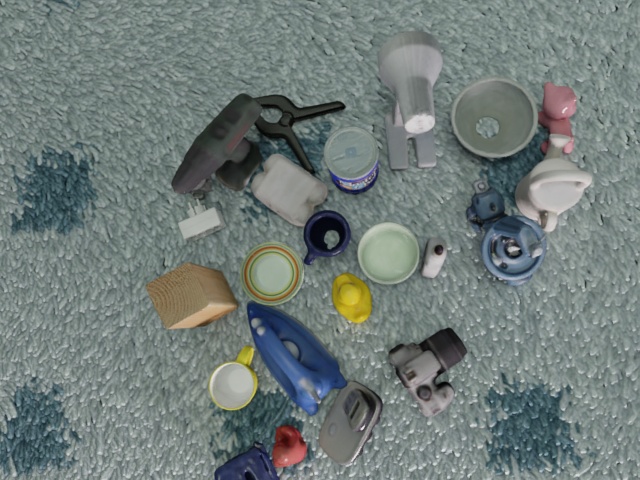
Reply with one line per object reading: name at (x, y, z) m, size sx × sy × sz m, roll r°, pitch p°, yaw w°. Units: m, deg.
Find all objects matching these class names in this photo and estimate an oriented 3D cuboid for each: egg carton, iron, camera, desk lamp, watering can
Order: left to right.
iron at (-0.069, 0.213, 1.093) m, size 0.118 × 0.141 × 0.258 m, roll -43°, pitch 81°, yaw -1°
egg carton at (-0.064, -0.102, 1.171) m, size 0.150 × 0.069 × 0.107 m, roll 34°, pitch 87°, yaw 9°
desk lamp at (0.178, -0.260, 1.095) m, size 0.118 × 0.213 × 0.203 m, roll -6°, pitch 82°, yaw 5°
camera at (0.217, 0.240, 1.082) m, size 0.137 × 0.101 × 0.143 m, roll -34°, pitch 80°, yaw 1°
watering can at (0.431, -0.108, 1.060) m, size 0.101 × 0.194 × 0.173 m, roll -16°, pitch 81°, yaw 4°

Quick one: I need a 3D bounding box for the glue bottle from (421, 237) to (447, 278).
glue bottle at (0.216, 0.028, 1.073) m, size 0.037 × 0.173 × 0.078 m, roll 13°, pitch 84°, yaw 8°

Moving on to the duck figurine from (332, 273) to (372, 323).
duck figurine at (0.061, 0.112, 1.122) m, size 0.077 × 0.086 × 0.104 m, roll -26°, pitch 81°, yaw 2°

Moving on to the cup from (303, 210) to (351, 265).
cup at (0.010, 0.004, 1.137) m, size 0.091 × 0.095 × 0.118 m, roll 33°, pitch 87°, yaw 9°

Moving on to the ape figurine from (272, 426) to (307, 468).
ape figurine at (-0.066, 0.401, 1.093) m, size 0.076 × 0.092 × 0.078 m, roll 34°, pitch 87°, yaw 9°

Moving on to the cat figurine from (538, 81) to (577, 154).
cat figurine at (0.468, -0.241, 1.112) m, size 0.067 × 0.118 × 0.128 m, roll -10°, pitch 81°, yaw 5°

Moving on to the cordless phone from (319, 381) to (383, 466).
cordless phone at (0.054, 0.341, 1.042) m, size 0.094 × 0.185 × 0.148 m, roll 24°, pitch 85°, yaw 9°

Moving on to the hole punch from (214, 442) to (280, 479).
hole punch at (-0.136, 0.458, 1.093) m, size 0.101 × 0.091 × 0.108 m, roll -28°, pitch 81°, yaw 2°

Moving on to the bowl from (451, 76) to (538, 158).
bowl at (0.343, -0.236, 1.146) m, size 0.167 × 0.075 × 0.167 m, roll -1°, pitch 82°, yaw 6°

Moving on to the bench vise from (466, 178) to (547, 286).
bench vise at (0.330, -0.014, 1.044) m, size 0.121 × 0.220 × 0.207 m, roll -43°, pitch 80°, yaw -1°

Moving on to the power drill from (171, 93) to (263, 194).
power drill at (-0.185, -0.167, 1.121) m, size 0.075 × 0.208 × 0.230 m, roll 32°, pitch 87°, yaw 9°
